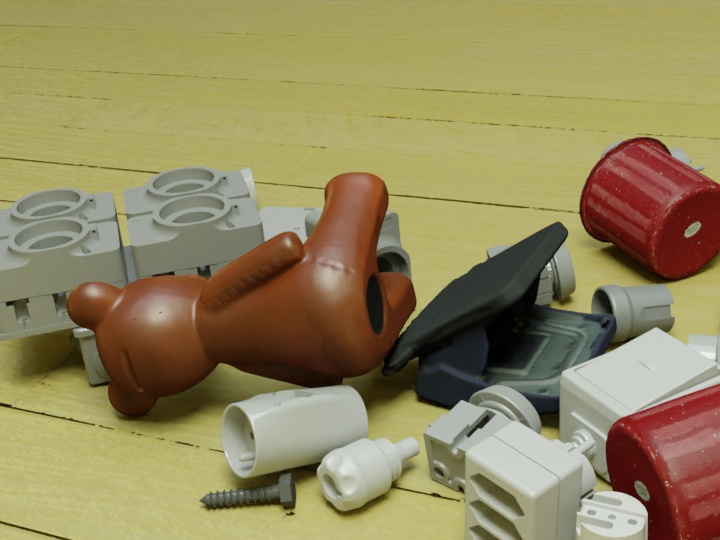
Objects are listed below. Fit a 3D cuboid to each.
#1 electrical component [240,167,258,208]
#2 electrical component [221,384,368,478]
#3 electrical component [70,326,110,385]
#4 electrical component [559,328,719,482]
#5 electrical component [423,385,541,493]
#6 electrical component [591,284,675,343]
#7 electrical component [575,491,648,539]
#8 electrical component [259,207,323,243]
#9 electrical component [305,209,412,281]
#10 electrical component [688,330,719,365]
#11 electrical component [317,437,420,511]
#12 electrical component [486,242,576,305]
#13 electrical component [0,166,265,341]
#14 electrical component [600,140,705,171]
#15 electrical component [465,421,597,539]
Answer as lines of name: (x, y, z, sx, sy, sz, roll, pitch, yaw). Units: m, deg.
electrical component: (-0.124, -0.068, 0.982, 0.055, 0.045, 0.045, -10, 28, -9)
electrical component: (-0.049, 0.095, 0.651, 0.077, 0.043, 0.079, -6, 2, -34)
electrical component: (-0.162, 0.036, 0.784, 0.100, 0.048, 0.099, -11, 28, -11)
electrical component: (0.161, 0.081, 0.628, 0.096, 0.061, 0.062, -18, 30, -24)
electrical component: (0.073, 0.099, 0.626, 0.066, 0.048, 0.055, 19, 43, 38)
electrical component: (0.190, 0.029, 0.748, 0.046, 0.040, 0.040, -5, 27, -11)
electrical component: (0.125, 0.139, 0.537, 0.040, 0.046, 0.040, -4, 27, 2)
electrical component: (-0.048, -0.013, 0.858, 0.100, 0.048, 0.099, 2, 28, 14)
electrical component: (0.000, 0.000, 0.780, 0.050, 0.089, 0.056, -24, 33, -32)
electrical component: (0.227, 0.060, 0.675, 0.079, 0.043, 0.077, 5, 29, 20)
electrical component: (0.008, 0.113, 0.622, 0.061, 0.035, 0.035, -20, 31, -32)
electrical component: (0.128, 0.003, 0.802, 0.055, 0.048, 0.066, -13, 28, 0)
electrical component: (-0.167, -0.018, 0.768, 0.186, 0.060, 0.105, -11, 28, -11)
electrical component: (0.265, -0.087, 0.951, 0.079, 0.044, 0.077, -13, 29, -16)
electrical component: (0.098, 0.114, 0.566, 0.077, 0.065, 0.047, -25, 37, -33)
